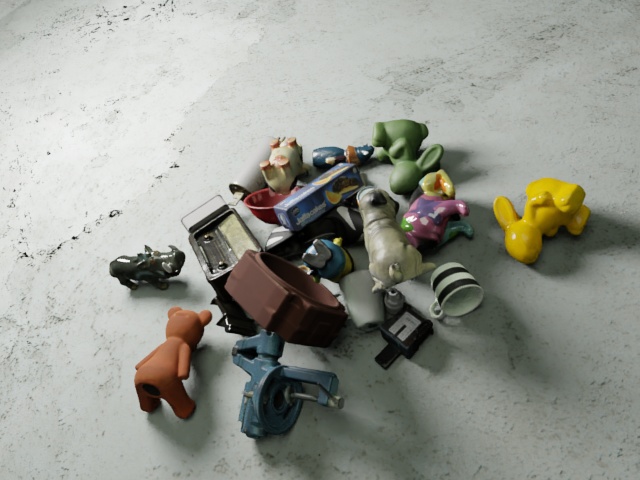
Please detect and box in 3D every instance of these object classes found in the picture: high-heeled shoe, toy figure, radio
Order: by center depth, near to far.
[{"bbox_3d":[0.019,0.046,1.076,0.082,0.180,0.089,-27,80,8],"label":"toy figure"},{"bbox_3d":[-0.002,-0.004,1.163,0.249,0.086,0.145,3,36,38],"label":"high-heeled shoe"},{"bbox_3d":[-0.201,0.028,1.179,0.131,0.073,0.230,-31,34,-8],"label":"radio"},{"bbox_3d":[0.059,-0.208,1.328,0.155,0.057,0.064,-3,59,8],"label":"toy figure"}]

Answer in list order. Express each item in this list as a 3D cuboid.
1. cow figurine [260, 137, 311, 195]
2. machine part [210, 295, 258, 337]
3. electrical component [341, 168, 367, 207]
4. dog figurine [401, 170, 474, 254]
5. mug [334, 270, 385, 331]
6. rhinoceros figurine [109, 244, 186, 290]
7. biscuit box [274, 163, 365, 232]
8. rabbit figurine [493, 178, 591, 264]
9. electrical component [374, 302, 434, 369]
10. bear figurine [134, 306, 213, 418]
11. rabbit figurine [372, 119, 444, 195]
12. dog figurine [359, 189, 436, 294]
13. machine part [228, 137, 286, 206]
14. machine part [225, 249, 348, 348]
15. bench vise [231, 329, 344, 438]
[{"bbox_3d":[-0.076,-0.176,1.279,0.086,0.127,0.195,-4,37,12],"label":"cow figurine"},{"bbox_3d":[-0.184,0.154,1.116,0.139,0.084,0.039,45,116,52],"label":"machine part"},{"bbox_3d":[0.067,-0.128,1.276,0.078,0.045,0.102,-1,51,-20],"label":"electrical component"},{"bbox_3d":[0.197,-0.033,1.128,0.219,0.108,0.192,-23,53,2],"label":"dog figurine"},{"bbox_3d":[0.077,0.127,1.060,0.110,0.080,0.107,-21,58,9],"label":"mug"},{"bbox_3d":[-0.388,0.056,1.224,0.190,0.112,0.073,-7,50,21],"label":"rhinoceros figurine"},{"bbox_3d":[-0.001,-0.095,1.168,0.203,0.059,0.063,-36,27,-23],"label":"biscuit box"},{"bbox_3d":[0.423,-0.038,1.065,0.163,0.121,0.173,31,86,35],"label":"rabbit figurine"},{"bbox_3d":[0.150,0.184,1.015,0.119,0.047,0.075,-38,53,-15],"label":"electrical component"},{"bbox_3d":[-0.287,0.234,1.077,0.120,0.131,0.196,2,37,16],"label":"bear figurine"},{"bbox_3d":[0.204,-0.182,1.253,0.159,0.121,0.170,-4,71,4],"label":"rabbit figurine"},{"bbox_3d":[0.119,-0.009,0.994,0.121,0.172,0.190,-22,84,-2],"label":"dog figurine"},{"bbox_3d":[-0.154,-0.177,1.351,0.079,0.079,0.243,18,60,26],"label":"machine part"},{"bbox_3d":[-0.060,0.107,1.006,0.202,0.201,0.087,37,99,36],"label":"machine part"},{"bbox_3d":[-0.056,0.250,0.965,0.241,0.128,0.223,-2,60,37],"label":"bench vise"}]
